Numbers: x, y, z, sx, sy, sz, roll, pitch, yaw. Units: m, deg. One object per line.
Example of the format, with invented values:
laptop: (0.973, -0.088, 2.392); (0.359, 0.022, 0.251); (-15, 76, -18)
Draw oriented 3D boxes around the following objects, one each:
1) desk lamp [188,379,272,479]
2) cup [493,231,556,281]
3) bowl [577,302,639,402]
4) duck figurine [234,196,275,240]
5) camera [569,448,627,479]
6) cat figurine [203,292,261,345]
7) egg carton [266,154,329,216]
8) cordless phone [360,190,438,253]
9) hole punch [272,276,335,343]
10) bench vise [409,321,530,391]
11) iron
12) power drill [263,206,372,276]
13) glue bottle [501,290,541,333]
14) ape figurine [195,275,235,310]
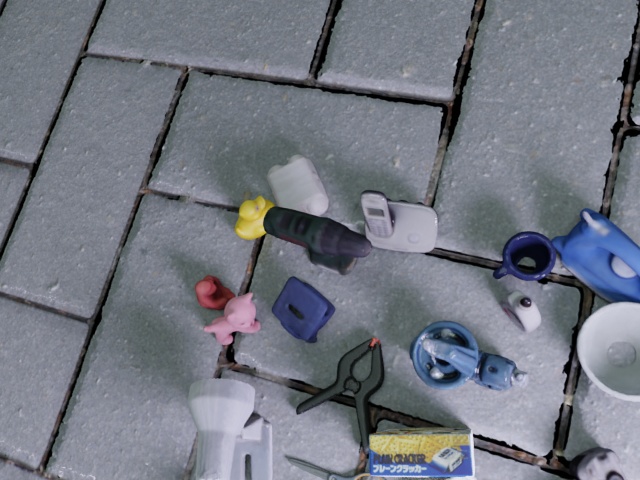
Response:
desk lamp: (-0.163, 0.362, 1.050); (0.117, 0.214, 0.203); (-8, 73, 13)
cup: (0.373, 0.046, 1.064); (0.117, 0.095, 0.091); (-32, 69, 4)
bowl: (0.529, 0.194, 0.991); (0.167, 0.075, 0.167); (-4, 74, 14)
duck figurine: (-0.148, -0.053, 1.233); (0.104, 0.086, 0.077); (-44, 69, -1)
camera: (0.445, 0.430, 0.932); (0.136, 0.101, 0.143); (-25, 70, 7)
cat figurine: (-0.177, 0.159, 1.163); (0.127, 0.118, 0.067); (-27, 69, 6)
egg carton: (-0.047, -0.108, 1.231); (0.107, 0.069, 0.150); (-28, 69, 6)
cordless phone: (0.150, -0.043, 1.099); (0.147, 0.185, 0.094); (4, 76, 16)
hole punch: (-0.037, 0.141, 1.146); (0.108, 0.091, 0.101); (38, 87, 21)
bench vise: (0.251, 0.196, 0.986); (0.207, 0.220, 0.121); (-3, 74, 14)
iron: (0.538, 0.046, 0.995); (0.118, 0.142, 0.257); (-45, 69, -1)
power drill: (0.010, 0.004, 1.110); (0.229, 0.209, 0.076); (18, 80, 19)
glue bottle: (0.355, 0.119, 1.005); (0.037, 0.173, 0.078); (-42, 69, 0)
ape figurine: (-0.232, 0.109, 1.206); (0.076, 0.092, 0.078); (-17, 71, 10)
